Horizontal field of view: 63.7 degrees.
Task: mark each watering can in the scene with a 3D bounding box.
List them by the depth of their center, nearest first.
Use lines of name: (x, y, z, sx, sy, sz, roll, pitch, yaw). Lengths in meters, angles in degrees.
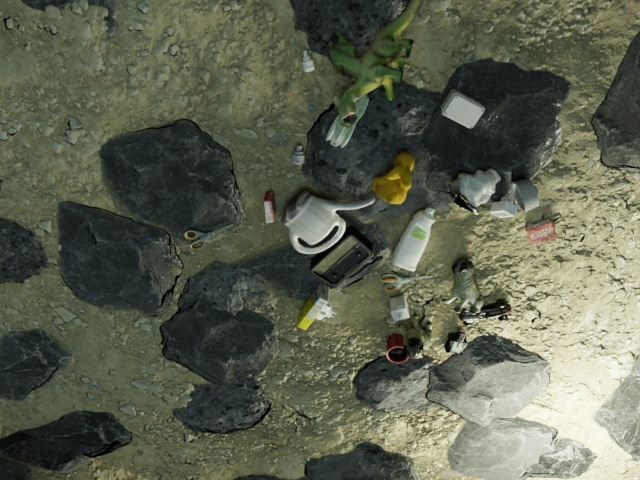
watering can: (0.005, -0.090, 1.787, 0.222, 0.106, 0.343, 38, 116, -17)

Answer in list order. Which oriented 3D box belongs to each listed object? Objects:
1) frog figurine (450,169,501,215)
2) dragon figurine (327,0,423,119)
frog figurine: (0.515, -0.180, 1.719, 0.137, 0.122, 0.160, 38, 81, -9)
dragon figurine: (0.140, -0.549, 1.506, 0.243, 0.123, 0.407, 15, 101, 4)
